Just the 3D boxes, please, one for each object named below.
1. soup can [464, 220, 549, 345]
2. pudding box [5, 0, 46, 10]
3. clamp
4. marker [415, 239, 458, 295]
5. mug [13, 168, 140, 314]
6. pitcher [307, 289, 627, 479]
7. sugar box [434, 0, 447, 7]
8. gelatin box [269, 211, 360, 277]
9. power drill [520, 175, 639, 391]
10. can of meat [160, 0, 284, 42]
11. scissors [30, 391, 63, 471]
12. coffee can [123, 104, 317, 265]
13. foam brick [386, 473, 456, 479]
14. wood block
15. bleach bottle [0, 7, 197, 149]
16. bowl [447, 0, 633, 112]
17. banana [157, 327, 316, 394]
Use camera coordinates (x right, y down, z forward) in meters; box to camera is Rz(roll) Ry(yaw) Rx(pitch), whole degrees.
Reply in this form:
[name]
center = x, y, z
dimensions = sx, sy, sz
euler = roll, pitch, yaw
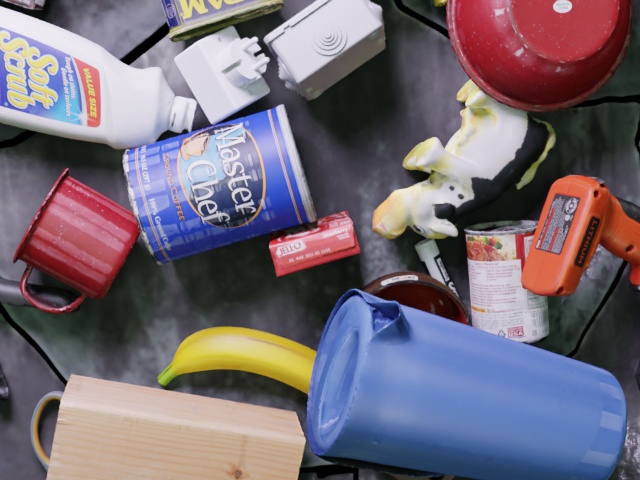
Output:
[soup can]
center = 0.164, 0.037, 0.936
dimensions = 0.068, 0.068, 0.102
euler = -6, 98, -1
[pudding box]
center = -0.278, -0.253, 0.902
dimensions = 0.113, 0.039, 0.090
euler = 18, 97, -3
[clamp]
center = -0.300, 0.046, 0.943
dimensions = 0.120, 0.039, 0.171
euler = -42, 96, 1
[marker]
center = 0.118, 0.056, 0.962
dimensions = 0.020, 0.020, 0.121
euler = -24, 98, 2
[mug]
center = -0.209, 0.009, 0.913
dimensions = 0.081, 0.093, 0.117
euler = 30, 84, -10
[pitcher]
center = 0.114, 0.138, 0.870
dimensions = 0.242, 0.149, 0.145
euler = 15, 85, -14
[sugar box]
center = 0.175, -0.266, 0.908
dimensions = 0.176, 0.048, 0.093
euler = -14, 98, -3
[gelatin box]
center = -0.006, 0.001, 0.917
dimensions = 0.073, 0.089, 0.030
euler = -16, 98, 1
[power drill]
center = 0.264, 0.035, 0.915
dimensions = 0.187, 0.057, 0.184
euler = 19, 88, -27
[can of meat]
center = -0.091, -0.224, 0.903
dimensions = 0.102, 0.057, 0.084
euler = -17, 95, 1
[scissors]
center = -0.220, 0.236, 0.981
dimensions = 0.096, 0.016, 0.202
euler = -4, 99, -2
[coffee can]
center = -0.083, -0.046, 0.902
dimensions = 0.140, 0.103, 0.103
euler = -16, 98, 1
[foam brick]
center = 0.084, 0.192, 0.964
dimensions = 0.078, 0.051, 0.053
euler = 34, 96, -5
[wood block]
center = -0.126, 0.187, 0.929
dimensions = 0.206, 0.090, 0.091
euler = 11, 96, -9
[bleach bottle]
center = -0.228, -0.142, 0.908
dimensions = 0.250, 0.068, 0.102
euler = 13, 97, -5
[bowl]
center = 0.186, -0.186, 0.858
dimensions = 0.162, 0.055, 0.162
euler = 0, 92, -8
[banana]
center = -0.045, 0.115, 0.961
dimensions = 0.198, 0.037, 0.070
euler = 12, 127, 0
